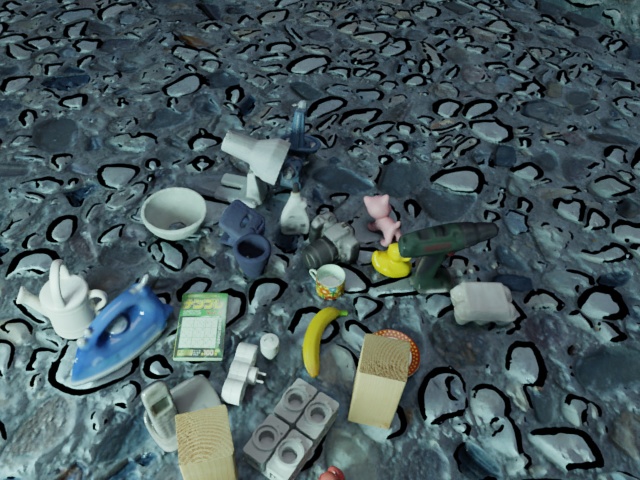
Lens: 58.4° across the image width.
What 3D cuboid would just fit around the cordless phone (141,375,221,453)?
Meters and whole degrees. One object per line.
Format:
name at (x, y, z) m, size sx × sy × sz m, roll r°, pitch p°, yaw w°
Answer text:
cordless phone at (-0.269, 0.310, 1.099) m, size 0.094 × 0.185 × 0.148 m, roll 38°, pitch 56°, yaw 26°

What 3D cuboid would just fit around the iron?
iron at (-0.440, 0.187, 1.222) m, size 0.118 × 0.141 × 0.259 m, roll 29°, pitch 52°, yaw 20°

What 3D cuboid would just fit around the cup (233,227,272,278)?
cup at (-0.166, 0.037, 1.409) m, size 0.092 × 0.095 × 0.117 m, roll -4°, pitch 49°, yaw -8°

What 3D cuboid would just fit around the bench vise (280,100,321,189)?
bench vise at (-0.053, -0.263, 1.600) m, size 0.121 × 0.220 × 0.207 m, roll -2°, pitch 49°, yaw -6°

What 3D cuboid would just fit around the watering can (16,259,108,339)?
watering can at (-0.555, 0.124, 1.233) m, size 0.173 × 0.194 × 0.100 m, roll -21°, pitch 53°, yaw -21°

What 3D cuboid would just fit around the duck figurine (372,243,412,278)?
duck figurine at (0.184, 0.041, 1.442) m, size 0.104 × 0.086 × 0.077 m, roll 15°, pitch 49°, yaw 9°

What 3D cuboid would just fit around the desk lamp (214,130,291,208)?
desk lamp at (-0.182, -0.191, 1.530) m, size 0.203 × 0.213 × 0.118 m, roll 12°, pitch 49°, yaw 6°

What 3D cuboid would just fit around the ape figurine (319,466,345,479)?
ape figurine at (0.018, 0.456, 1.057) m, size 0.078 × 0.092 × 0.076 m, roll -28°, pitch 56°, yaw -26°

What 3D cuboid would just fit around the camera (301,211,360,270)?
camera at (0.013, 0.005, 1.449) m, size 0.137 × 0.101 × 0.142 m, roll -30°, pitch 57°, yaw -27°

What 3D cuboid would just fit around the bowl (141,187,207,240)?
bowl at (-0.374, -0.055, 1.486) m, size 0.167 × 0.075 × 0.167 m, roll 3°, pitch 48°, yaw -3°

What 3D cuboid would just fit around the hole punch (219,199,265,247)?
hole punch at (-0.198, -0.039, 1.476) m, size 0.101 × 0.091 × 0.109 m, roll 18°, pitch 50°, yaw 11°

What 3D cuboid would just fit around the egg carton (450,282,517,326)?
egg carton at (0.389, 0.154, 1.371) m, size 0.150 × 0.069 × 0.107 m, roll 1°, pitch 49°, yaw -4°

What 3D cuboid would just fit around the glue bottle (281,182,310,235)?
glue bottle at (-0.062, -0.082, 1.471) m, size 0.078 × 0.173 × 0.037 m, roll -2°, pitch 49°, yaw -6°

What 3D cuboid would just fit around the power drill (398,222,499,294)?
power drill at (0.294, 0.037, 1.373) m, size 0.230 × 0.208 × 0.075 m, roll -3°, pitch 49°, yaw -8°

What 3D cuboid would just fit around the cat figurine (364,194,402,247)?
cat figurine at (0.169, -0.064, 1.512) m, size 0.067 × 0.118 × 0.127 m, roll -26°, pitch 55°, yaw -24°
